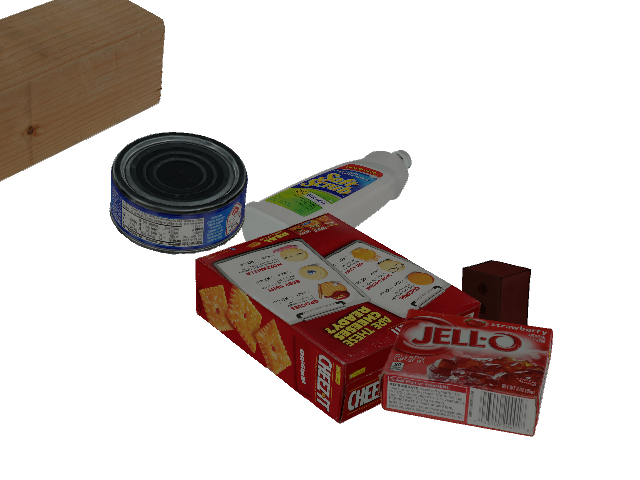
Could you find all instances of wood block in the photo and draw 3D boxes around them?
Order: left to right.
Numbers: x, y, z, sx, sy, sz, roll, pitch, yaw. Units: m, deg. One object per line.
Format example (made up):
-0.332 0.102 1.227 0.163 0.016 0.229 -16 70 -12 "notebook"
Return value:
-0.238 -0.136 0.914 0.090 0.091 0.205 31 42 23 "wood block"

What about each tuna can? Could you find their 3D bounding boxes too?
-0.089 -0.032 0.669 0.086 0.034 0.086 5 39 -5 "tuna can"

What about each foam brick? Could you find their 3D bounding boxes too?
0.181 0.065 1.106 0.051 0.078 0.053 -14 19 -42 "foam brick"

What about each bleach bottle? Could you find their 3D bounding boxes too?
0.022 -0.057 1.354 0.103 0.068 0.250 25 42 34 "bleach bottle"

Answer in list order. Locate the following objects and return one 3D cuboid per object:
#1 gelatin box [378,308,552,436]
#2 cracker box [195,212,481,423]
0.085 0.073 0.615 0.089 0.030 0.073 8 28 15 "gelatin box"
0.011 0.063 0.975 0.163 0.072 0.214 -20 36 -35 "cracker box"
